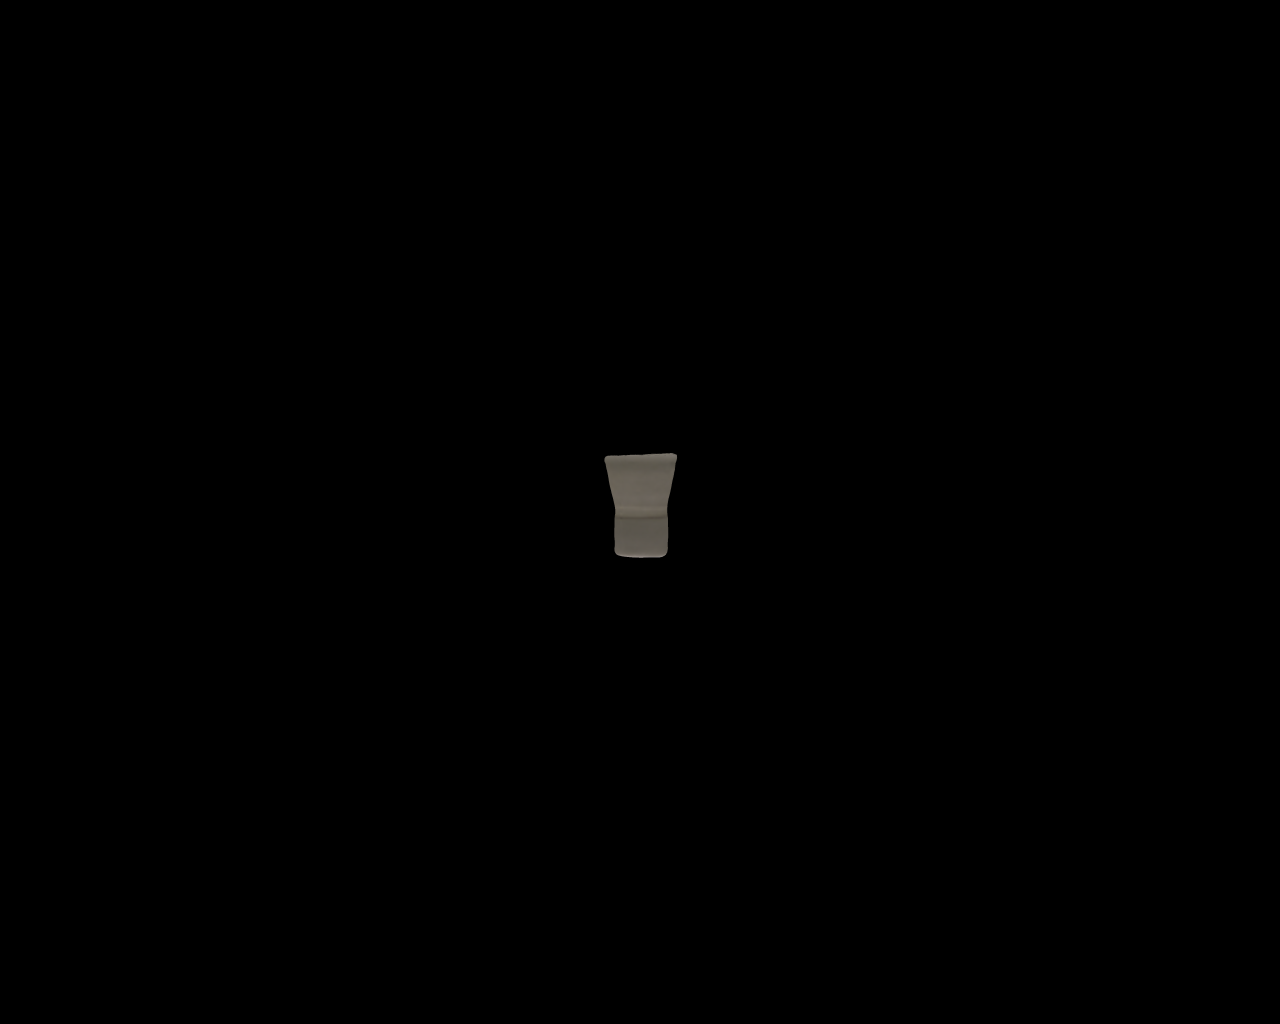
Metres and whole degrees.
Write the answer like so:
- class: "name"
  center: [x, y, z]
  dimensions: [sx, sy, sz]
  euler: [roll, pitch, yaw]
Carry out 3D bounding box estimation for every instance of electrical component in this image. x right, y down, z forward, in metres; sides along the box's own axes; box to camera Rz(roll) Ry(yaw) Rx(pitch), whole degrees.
- class: "electrical component"
  center: [0.001, -0.003, 0.650]
  dimensions: [0.044, 0.065, 0.044]
  euler: [0, 3, 0]
